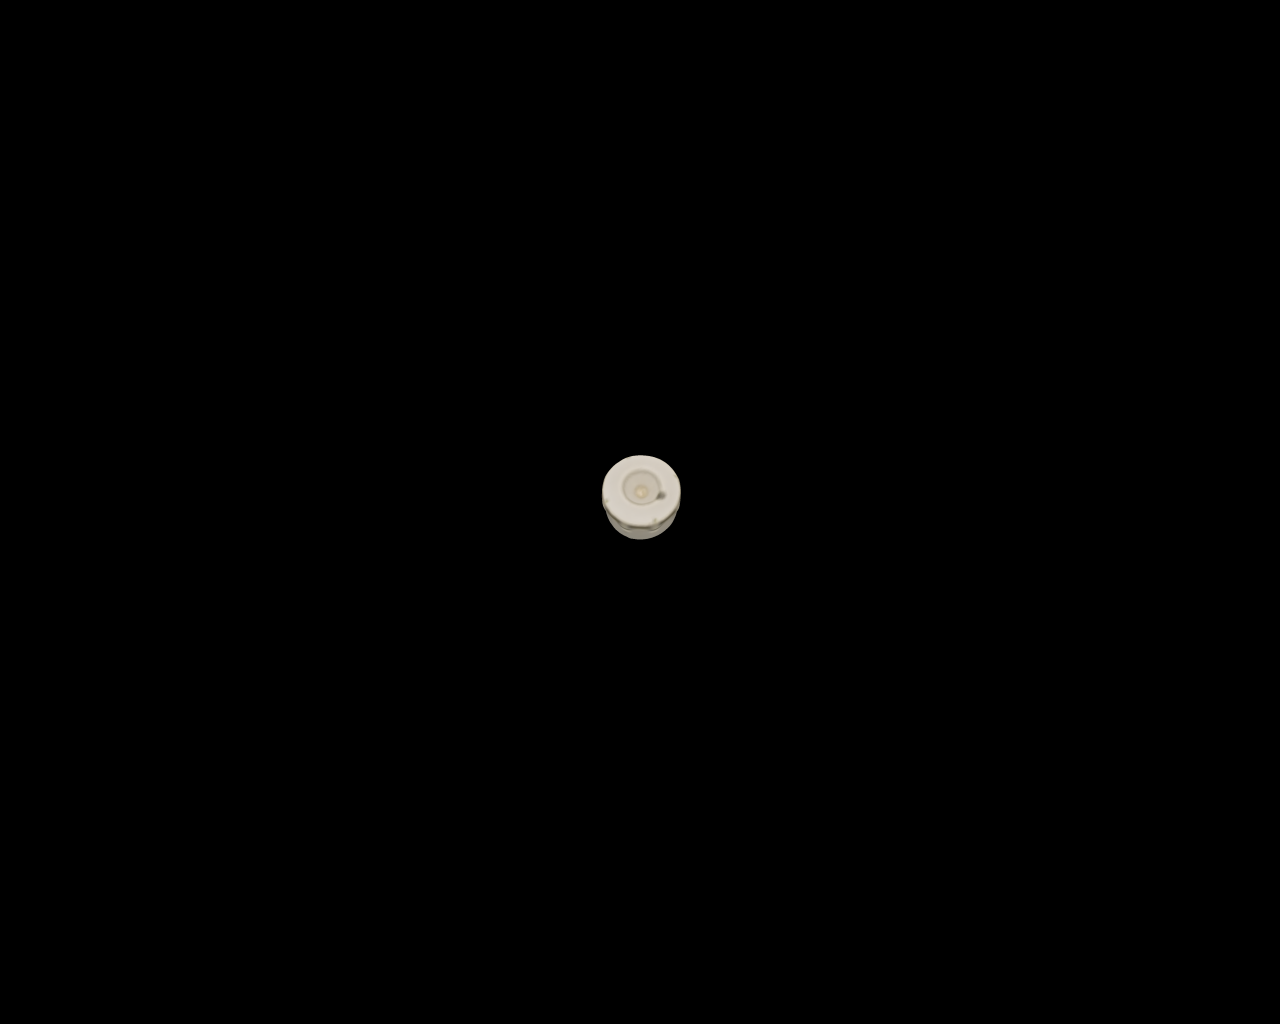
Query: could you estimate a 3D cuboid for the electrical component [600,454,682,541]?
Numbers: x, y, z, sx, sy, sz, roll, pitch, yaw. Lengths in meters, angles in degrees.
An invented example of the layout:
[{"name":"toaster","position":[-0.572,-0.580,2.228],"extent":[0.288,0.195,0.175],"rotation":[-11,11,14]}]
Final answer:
[{"name":"electrical component","position":[0.001,-0.003,0.650],"extent":[0.048,0.048,0.062],"rotation":[0,-24,0]}]
